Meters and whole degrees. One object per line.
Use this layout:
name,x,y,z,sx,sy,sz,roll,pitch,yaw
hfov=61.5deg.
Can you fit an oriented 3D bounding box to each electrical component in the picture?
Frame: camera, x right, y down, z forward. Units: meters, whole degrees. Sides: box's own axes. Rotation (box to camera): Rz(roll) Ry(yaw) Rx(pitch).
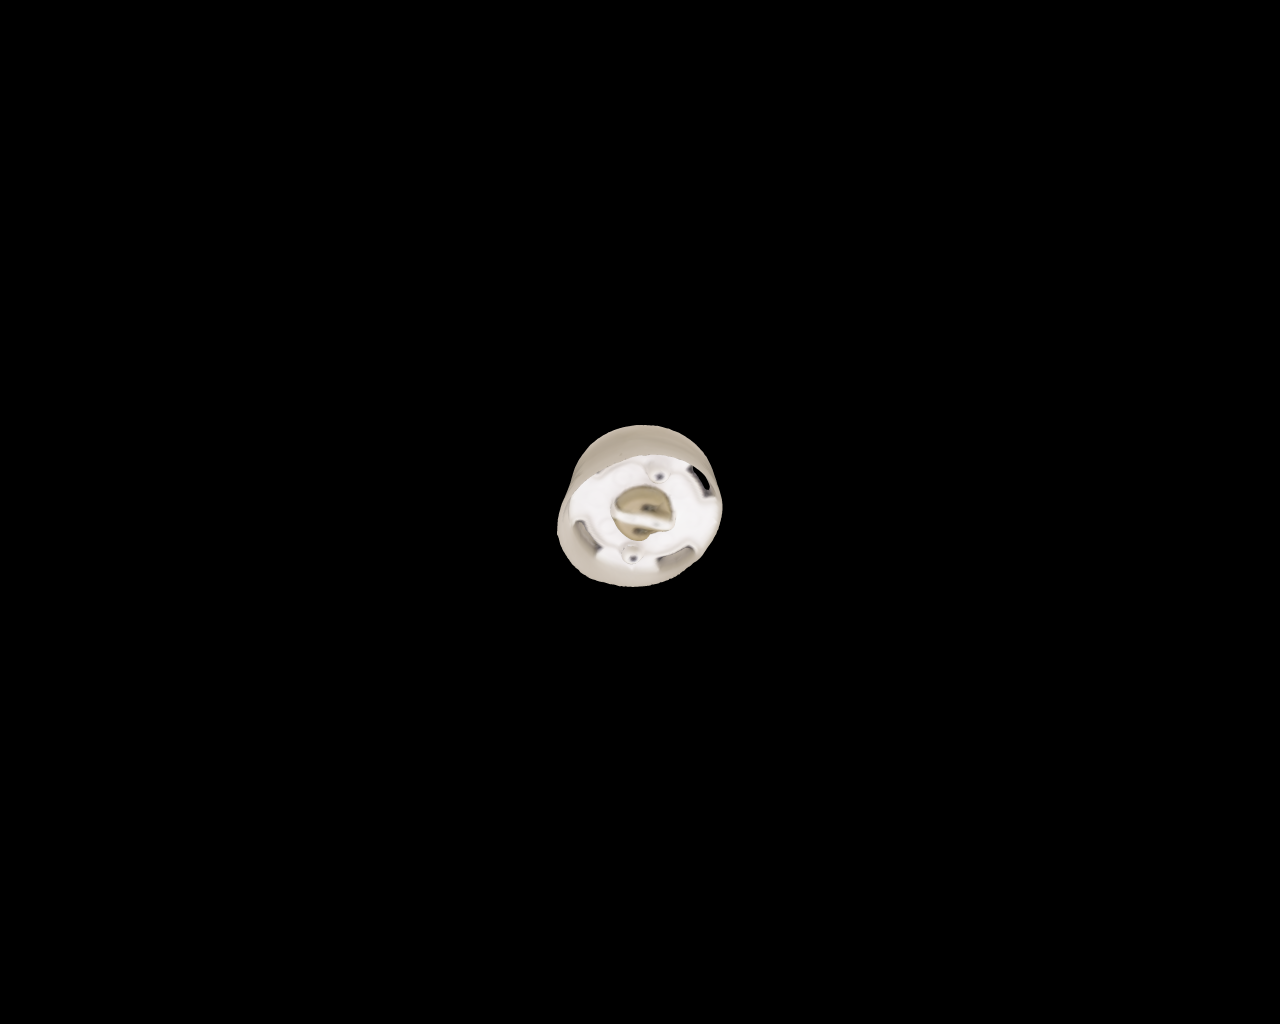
electrical component,0.001,-0.003,0.650,0.099,0.099,0.064,0,32,0
